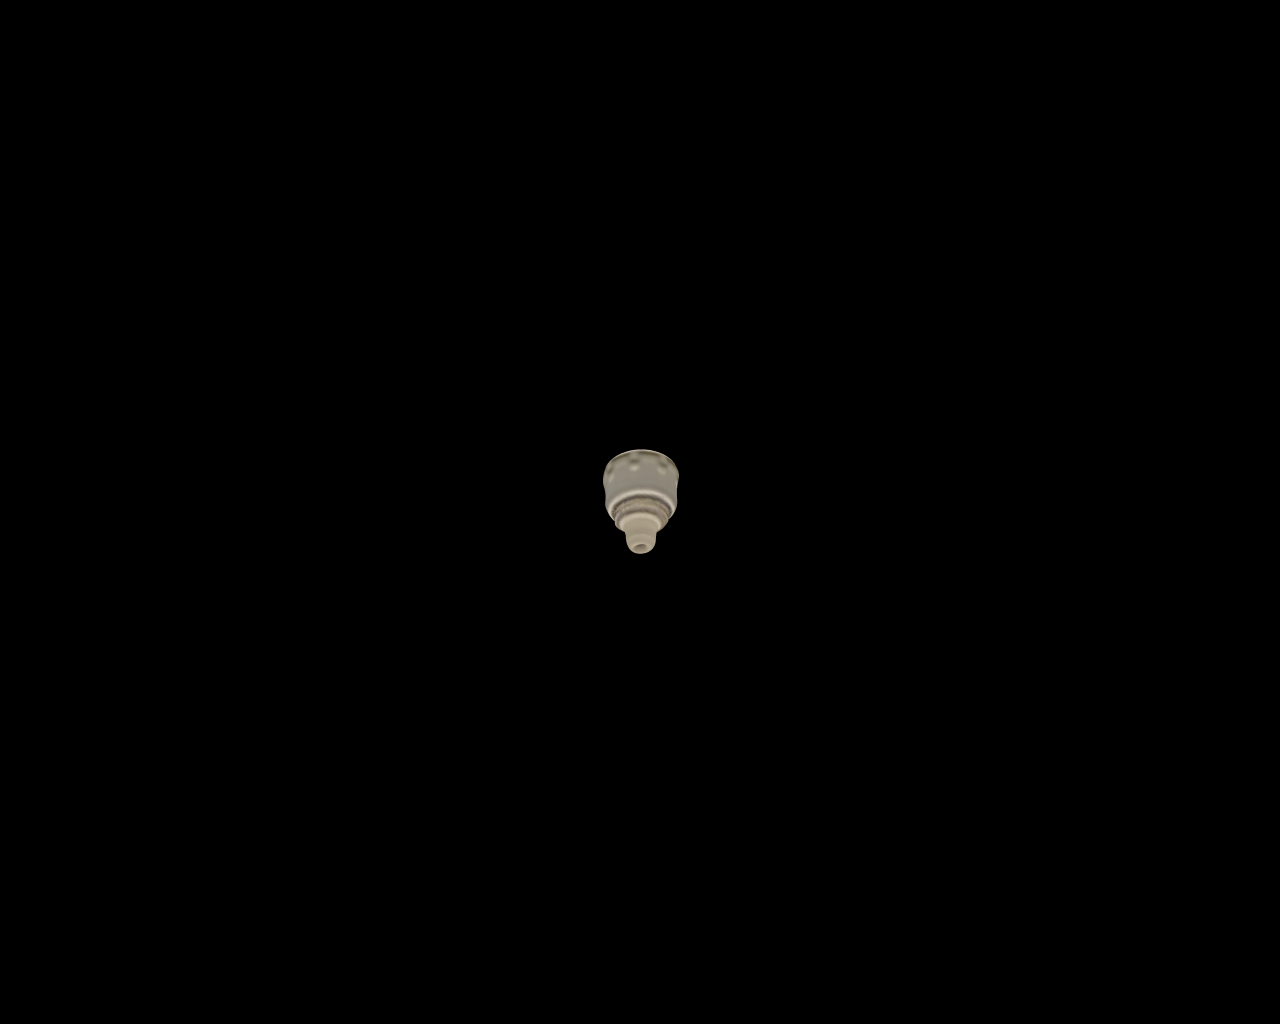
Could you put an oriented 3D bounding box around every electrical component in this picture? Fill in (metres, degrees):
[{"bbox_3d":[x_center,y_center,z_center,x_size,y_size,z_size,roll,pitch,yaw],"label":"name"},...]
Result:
[{"bbox_3d":[0.001,-0.003,0.650,0.048,0.062,0.048,0,-36,0],"label":"electrical component"}]
